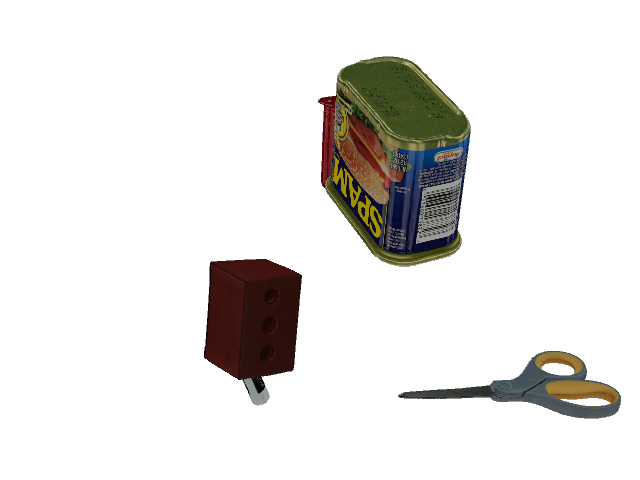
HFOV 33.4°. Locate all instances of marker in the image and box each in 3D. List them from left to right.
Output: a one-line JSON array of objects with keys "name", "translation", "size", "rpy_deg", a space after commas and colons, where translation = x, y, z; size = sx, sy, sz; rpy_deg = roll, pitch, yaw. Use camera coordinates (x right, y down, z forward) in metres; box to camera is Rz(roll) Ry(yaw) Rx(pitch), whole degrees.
[{"name": "marker", "translation": [-0.076, 0.111, 1.028], "size": [0.020, 0.121, 0.020], "rpy_deg": [-13, 36, 9]}]

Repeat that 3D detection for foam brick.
[{"name": "foam brick", "translation": [-0.051, 0.057, 0.804], "size": [0.052, 0.078, 0.051], "rpy_deg": [-5, 16, -36]}]

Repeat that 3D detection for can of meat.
[{"name": "can of meat", "translation": [0.045, -0.049, 0.630], "size": [0.057, 0.084, 0.102], "rpy_deg": [-13, 40, -20]}]

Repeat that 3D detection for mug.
[{"name": "mug", "translation": [0.054, -0.086, 0.973], "size": [0.117, 0.081, 0.093], "rpy_deg": [1, 14, -6]}]

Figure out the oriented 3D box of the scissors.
[{"name": "scissors", "translation": [0.164, 0.122, 0.945], "size": [0.201, 0.016, 0.096], "rpy_deg": [7, 27, -5]}]
